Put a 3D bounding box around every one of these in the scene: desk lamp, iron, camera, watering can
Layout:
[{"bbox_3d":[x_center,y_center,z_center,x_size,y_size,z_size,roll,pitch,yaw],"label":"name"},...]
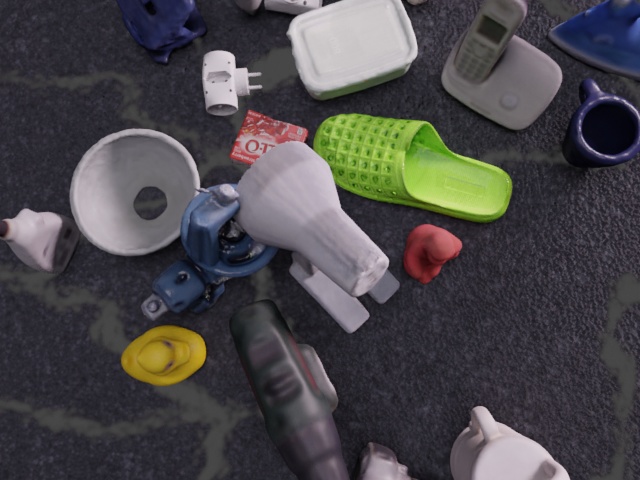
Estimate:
[{"bbox_3d":[0.006,0.002,0.673,0.118,0.213,0.203,-44,83,-6],"label":"desk lamp"},{"bbox_3d":[0.451,-0.289,0.749,0.258,0.141,0.119,5,81,2],"label":"iron"},{"bbox_3d":[0.094,0.334,0.677,0.136,0.101,0.143,19,82,4],"label":"camera"},{"bbox_3d":[0.219,0.274,0.637,0.173,0.194,0.101,44,84,7],"label":"watering can"}]

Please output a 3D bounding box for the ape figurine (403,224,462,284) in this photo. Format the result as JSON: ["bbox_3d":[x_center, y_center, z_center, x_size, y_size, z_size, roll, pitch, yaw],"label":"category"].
[{"bbox_3d":[0.145,0.013,0.731,0.078,0.092,0.076,-11,81,-1],"label":"ape figurine"}]

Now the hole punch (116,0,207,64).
[{"bbox_3d":[-0.224,-0.320,0.790,0.101,0.091,0.108,-33,82,-4],"label":"hole punch"}]

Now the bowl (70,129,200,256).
[{"bbox_3d":[-0.233,-0.057,0.756,0.167,0.075,0.167,0,81,1],"label":"bowl"}]

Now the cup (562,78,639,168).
[{"bbox_3d":[0.353,-0.143,0.751,0.091,0.095,0.118,-17,81,-2],"label":"cup"}]

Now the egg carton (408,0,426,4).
[{"bbox_3d":[0.124,-0.413,0.810,0.107,0.069,0.150,12,81,3],"label":"egg carton"}]

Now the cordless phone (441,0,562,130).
[{"bbox_3d":[0.240,-0.228,0.721,0.147,0.185,0.094,30,83,6],"label":"cordless phone"}]

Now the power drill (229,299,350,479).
[{"bbox_3d":[-0.025,0.179,0.648,0.075,0.208,0.229,-28,81,-3],"label":"power drill"}]

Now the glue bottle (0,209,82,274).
[{"bbox_3d":[-0.353,-0.005,0.700,0.037,0.173,0.078,21,82,5],"label":"glue bottle"}]

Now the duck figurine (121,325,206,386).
[{"bbox_3d":[-0.202,0.146,0.718,0.104,0.086,0.077,-8,81,0],"label":"duck figurine"}]

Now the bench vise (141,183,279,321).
[{"bbox_3d":[-0.123,0.017,0.670,0.121,0.220,0.207,26,82,5],"label":"bench vise"}]
